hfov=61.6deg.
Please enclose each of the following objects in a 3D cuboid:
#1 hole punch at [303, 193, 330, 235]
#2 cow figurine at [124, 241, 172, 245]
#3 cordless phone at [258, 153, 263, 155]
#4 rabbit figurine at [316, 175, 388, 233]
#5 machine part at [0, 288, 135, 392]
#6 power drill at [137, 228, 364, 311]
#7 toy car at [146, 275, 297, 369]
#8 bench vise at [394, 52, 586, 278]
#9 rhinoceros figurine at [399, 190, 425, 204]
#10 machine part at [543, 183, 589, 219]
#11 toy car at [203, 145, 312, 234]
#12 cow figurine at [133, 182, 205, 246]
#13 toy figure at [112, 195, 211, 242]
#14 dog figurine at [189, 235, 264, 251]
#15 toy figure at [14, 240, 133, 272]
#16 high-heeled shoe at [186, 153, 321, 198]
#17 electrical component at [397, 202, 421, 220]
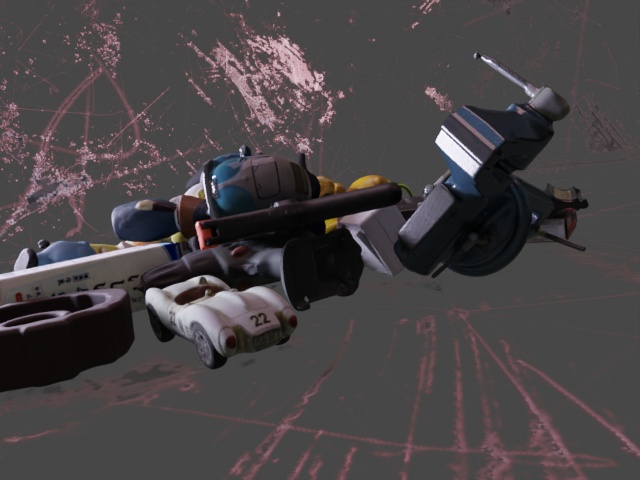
[{"bbox_3d":[-0.002,-0.002,0.822,0.116,0.092,0.142,-38,12,0],"label":"hole punch"},{"bbox_3d":[-0.281,0.015,0.921,0.127,0.085,0.195,-26,12,22],"label":"cow figurine"},{"bbox_3d":[-0.104,-0.083,1.088,0.089,0.184,0.146,-13,8,-2],"label":"cordless phone"},{"bbox_3d":[0.050,-0.058,0.990,0.173,0.122,0.162,-29,-10,-13],"label":"rabbit figurine"},{"bbox_3d":[-0.258,0.089,0.492,0.179,0.056,0.179,-8,7,1],"label":"machine part"},{"bbox_3d":[-0.068,0.036,0.619,0.232,0.086,0.207,-12,1,-37],"label":"power drill"},{"bbox_3d":[-0.096,0.065,0.476,0.073,0.056,0.202,-14,9,-34],"label":"toy car"},{"bbox_3d":[0.191,-0.049,0.570,0.240,0.223,0.129,13,21,-44],"label":"bench vise"},{"bbox_3d":[0.212,-0.060,0.970,0.190,0.073,0.112,-9,6,3],"label":"rhinoceros figurine"},{"bbox_3d":[0.265,-0.049,0.694,0.139,0.039,0.084,-3,22,19],"label":"machine part"},{"bbox_3d":[-0.065,-0.061,0.698,0.103,0.109,0.161,-21,-18,36],"label":"toy car"},{"bbox_3d":[-0.199,-0.041,0.796,0.167,0.068,0.098,-20,21,18],"label":"cow figurine"},{"bbox_3d":[-0.193,-0.029,0.712,0.155,0.058,0.064,-5,-14,-1],"label":"toy figure"},{"bbox_3d":[-0.128,-0.012,0.911,0.192,0.108,0.219,-7,12,-3],"label":"dog figurine"},{"bbox_3d":[-0.322,0.040,0.735,0.089,0.082,0.180,0,1,32],"label":"toy figure"},{"bbox_3d":[-0.116,-0.072,0.866,0.249,0.086,0.145,-13,45,17],"label":"high-heeled shoe"},{"bbox_3d":[0.123,-0.026,0.881,0.134,0.058,0.115,-7,6,14],"label":"electrical component"}]
